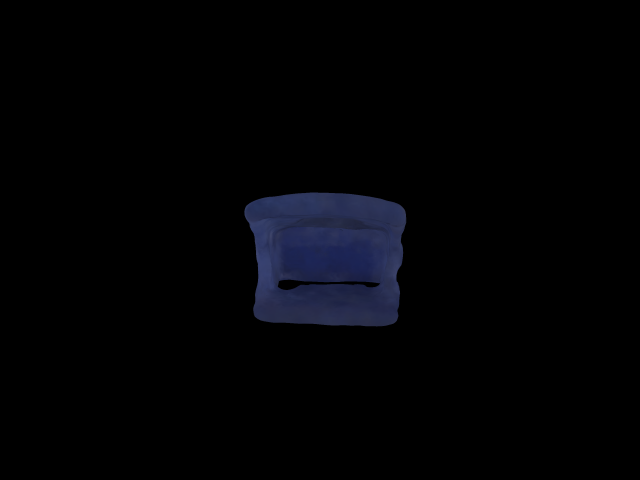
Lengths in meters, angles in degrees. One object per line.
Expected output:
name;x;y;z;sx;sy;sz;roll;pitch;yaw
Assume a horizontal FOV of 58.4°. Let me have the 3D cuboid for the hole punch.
hole punch;0.004;0.001;0.400;0.108;0.091;0.101;1;19;4
